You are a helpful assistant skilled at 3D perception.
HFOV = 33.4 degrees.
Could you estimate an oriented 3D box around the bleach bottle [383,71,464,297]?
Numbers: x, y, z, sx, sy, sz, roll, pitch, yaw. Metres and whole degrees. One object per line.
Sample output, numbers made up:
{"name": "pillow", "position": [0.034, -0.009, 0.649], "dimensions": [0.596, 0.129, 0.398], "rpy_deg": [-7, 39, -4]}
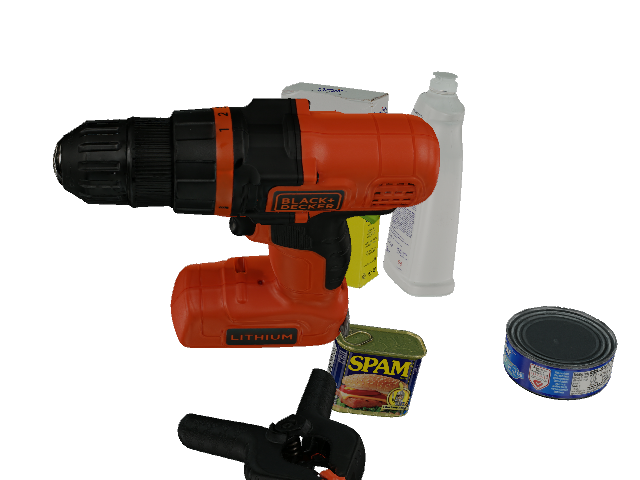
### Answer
{"name": "bleach bottle", "position": [0.129, -0.068, 1.239], "dimensions": [0.068, 0.251, 0.103], "rpy_deg": [-2, 23, -21]}

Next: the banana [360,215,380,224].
{"name": "banana", "position": [-0.037, -0.049, 0.780], "dimensions": [0.069, 0.037, 0.198], "rpy_deg": [39, -6, -36]}

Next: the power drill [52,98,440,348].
{"name": "power drill", "position": [-0.042, -0.003, 0.569], "dimensions": [0.184, 0.057, 0.188], "rpy_deg": [0, -29, -8]}

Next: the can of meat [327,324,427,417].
{"name": "can of meat", "position": [0.057, 0.145, 1.181], "dimensions": [0.102, 0.084, 0.057], "rpy_deg": [8, 23, -11]}

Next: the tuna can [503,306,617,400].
{"name": "tuna can", "position": [0.188, 0.088, 0.842], "dimensions": [0.086, 0.034, 0.086], "rpy_deg": [1, 29, -1]}

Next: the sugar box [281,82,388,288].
{"name": "sugar box", "position": [0.009, -0.051, 0.980], "dimensions": [0.093, 0.176, 0.048], "rpy_deg": [10, 22, 25]}

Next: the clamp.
{"name": "clamp", "position": [-0.030, 0.139, 0.714], "dimensions": [0.120, 0.039, 0.171], "rpy_deg": [-21, 17, -8]}
